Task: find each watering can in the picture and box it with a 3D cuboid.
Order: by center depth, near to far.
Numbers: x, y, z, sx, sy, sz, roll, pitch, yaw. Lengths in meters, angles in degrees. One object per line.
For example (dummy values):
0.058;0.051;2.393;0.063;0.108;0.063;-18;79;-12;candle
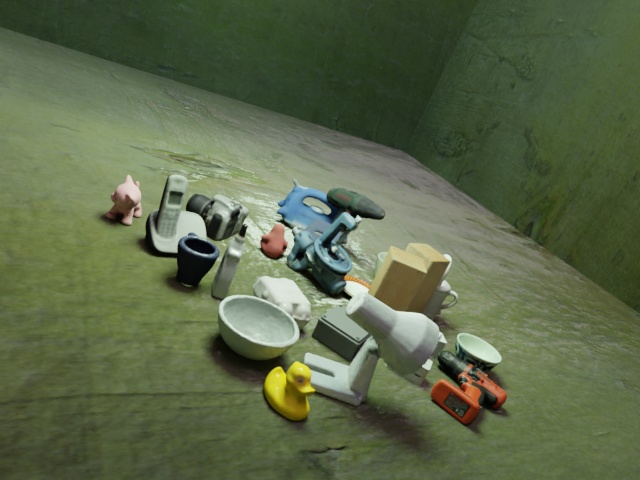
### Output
0.303;0.124;1.589;0.173;0.194;0.100;17;22;-21;watering can

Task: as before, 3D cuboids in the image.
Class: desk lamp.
0.097;0.211;1.108;0.203;0.213;0.118;21;20;-10;desk lamp

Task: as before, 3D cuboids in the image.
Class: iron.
-0.004;-0.093;1.850;0.259;0.141;0.118;20;21;-12;iron

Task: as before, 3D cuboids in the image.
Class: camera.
-0.282;-0.082;1.561;0.136;0.101;0.143;29;20;11;camera

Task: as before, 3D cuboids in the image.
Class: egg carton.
-0.088;0.140;1.282;0.108;0.069;0.150;9;25;-37;egg carton

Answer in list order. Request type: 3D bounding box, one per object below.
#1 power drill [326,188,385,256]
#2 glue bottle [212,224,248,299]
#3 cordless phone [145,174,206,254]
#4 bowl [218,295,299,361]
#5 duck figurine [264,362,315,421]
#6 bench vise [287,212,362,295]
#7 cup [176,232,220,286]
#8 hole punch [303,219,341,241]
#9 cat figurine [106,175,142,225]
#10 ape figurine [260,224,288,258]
0.086;-0.053;1.757;0.076;0.208;0.228;4;29;-44;power drill
-0.193;0.041;1.255;0.037;0.173;0.078;19;21;-14;glue bottle
-0.321;-0.060;1.340;0.148;0.185;0.093;2;30;-47;cordless phone
-0.129;0.183;1.119;0.167;0.075;0.167;22;20;-8;bowl
-0.048;0.255;1.017;0.078;0.086;0.104;3;30;-46;duck figurine
0.010;0.008;1.502;0.207;0.219;0.122;29;20;11;bench vise
-0.282;0.044;1.259;0.092;0.095;0.117;11;24;-34;cup
0.000;0.000;1.698;0.108;0.091;0.101;29;21;12;hole punch
-0.462;-0.103;1.382;0.067;0.118;0.127;22;20;-8;cat figurine
-0.120;-0.003;1.564;0.078;0.092;0.076;22;20;-8;ape figurine
